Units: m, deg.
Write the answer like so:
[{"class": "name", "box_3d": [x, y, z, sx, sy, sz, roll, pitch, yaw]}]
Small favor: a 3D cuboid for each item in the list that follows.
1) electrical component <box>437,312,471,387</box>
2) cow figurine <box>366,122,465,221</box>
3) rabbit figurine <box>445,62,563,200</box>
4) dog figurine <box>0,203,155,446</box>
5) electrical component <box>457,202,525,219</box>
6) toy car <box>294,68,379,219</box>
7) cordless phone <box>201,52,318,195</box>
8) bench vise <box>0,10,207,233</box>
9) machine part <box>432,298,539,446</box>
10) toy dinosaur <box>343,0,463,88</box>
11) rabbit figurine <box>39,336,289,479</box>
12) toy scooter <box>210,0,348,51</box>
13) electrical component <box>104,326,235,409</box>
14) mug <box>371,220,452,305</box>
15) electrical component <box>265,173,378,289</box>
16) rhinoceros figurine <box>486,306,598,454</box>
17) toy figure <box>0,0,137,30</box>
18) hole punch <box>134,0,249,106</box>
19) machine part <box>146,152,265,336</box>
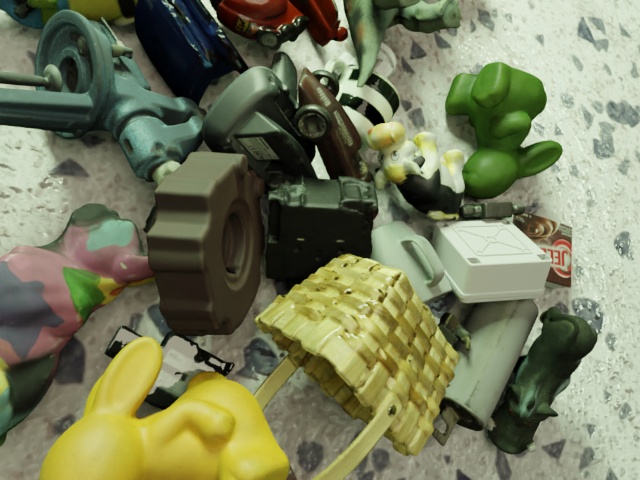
[{"class": "electrical component", "box_3d": [0.132, 0.135, 0.632, 0.045, 0.078, 0.102, 41, 66, -6]}, {"class": "cow figurine", "box_3d": [0.116, -0.078, 0.655, 0.167, 0.068, 0.098, 15, 67, -44]}, {"class": "rabbit figurine", "box_3d": [0.245, -0.136, 0.747, 0.159, 0.121, 0.170, 12, 91, -27]}, {"class": "dog figurine", "box_3d": [-0.236, 0.068, 0.484, 0.219, 0.108, 0.191, -12, 81, -27]}, {"class": "electrical component", "box_3d": [0.223, -0.039, 0.721, 0.094, 0.063, 0.021, -4, 93, -13]}, {"class": "toy car", "box_3d": [0.025, -0.097, 0.601, 0.089, 0.053, 0.201, -75, 150, -45]}, {"class": "cordless phone", "box_3d": [-0.055, -0.156, 0.600, 0.089, 0.146, 0.184, -6, 65, 21]}, {"class": "bench vise", "box_3d": [-0.231, -0.126, 0.504, 0.240, 0.129, 0.223, -10, 72, -52]}, {"class": "machine part", "box_3d": [0.202, 0.141, 0.662, 0.079, 0.079, 0.243, 39, 65, -9]}, {"class": "toy dinosaur", "box_3d": [0.104, -0.340, 0.695, 0.405, 0.192, 0.131, -47, 125, -20]}, {"class": "rabbit figurine", "box_3d": [-0.132, 0.162, 0.428, 0.173, 0.122, 0.162, -2, 60, -41]}, {"class": "toy scooter", "box_3d": [-0.038, -0.285, 0.665, 0.135, 0.075, 0.184, 49, 54, -1]}, {"class": "electrical component", "box_3d": [-0.154, 0.129, 0.533, 0.119, 0.048, 0.075, 29, 68, -13]}, {"class": "mug", "box_3d": [0.099, 0.029, 0.636, 0.081, 0.109, 0.107, -23, 74, -20]}, {"class": "electrical component", "box_3d": [-0.001, -0.002, 0.582, 0.115, 0.134, 0.058, 3, 38, -1]}, {"class": "rhinoceros figurine", "box_3d": [0.270, 0.174, 0.654, 0.073, 0.112, 0.190, 29, 105, 14]}, {"class": "toy figure", "box_3d": [-0.262, -0.267, 0.562, 0.180, 0.089, 0.082, -12, 87, -27]}, {"class": "hole punch", "box_3d": [-0.146, -0.212, 0.581, 0.092, 0.116, 0.142, -32, 91, 1]}, {"class": "machine part", "box_3d": [-0.100, 0.004, 0.517, 0.056, 0.179, 0.179, 4, 73, 12]}]
